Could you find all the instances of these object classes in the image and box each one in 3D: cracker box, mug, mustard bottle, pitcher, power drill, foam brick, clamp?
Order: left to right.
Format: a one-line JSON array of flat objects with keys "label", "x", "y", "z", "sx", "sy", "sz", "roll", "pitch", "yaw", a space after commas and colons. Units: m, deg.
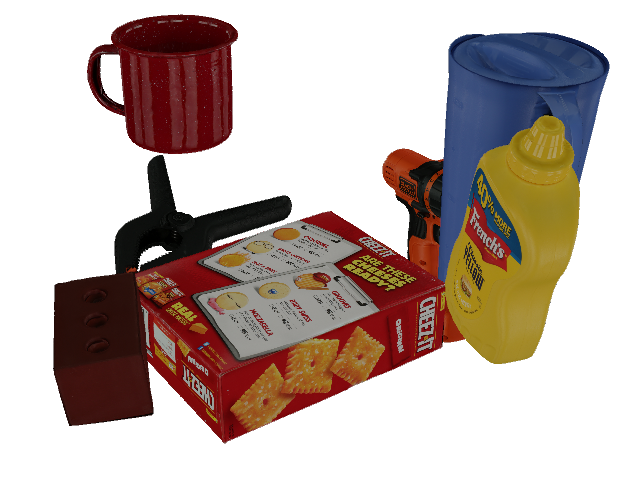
[{"label": "foam brick", "x": -0.134, "y": 0.066, "z": 0.656, "sx": 0.053, "sy": 0.051, "sz": 0.078, "roll": -9, "pitch": 40, "yaw": -8}, {"label": "mug", "x": -0.119, "y": -0.118, "z": 0.804, "sx": 0.117, "sy": 0.081, "sz": 0.093, "roll": 5, "pitch": 29, "yaw": 7}, {"label": "clamp", "x": -0.148, "y": -0.015, "z": 1.059, "sx": 0.165, "sy": 0.036, "sz": 0.209, "roll": 22, "pitch": 40, "yaw": 21}, {"label": "cracker box", "x": -0.030, "y": 0.062, "z": 0.869, "sx": 0.213, "sy": 0.072, "sz": 0.164, "roll": -18, "pitch": 34, "yaw": -30}, {"label": "power drill", "x": 0.131, "y": 0.008, "z": 1.119, "sx": 0.057, "sy": 0.188, "sz": 0.185, "roll": -14, "pitch": 26, "yaw": -21}, {"label": "pitcher", "x": 0.170, "y": -0.050, "z": 0.937, "sx": 0.145, "sy": 0.243, "sz": 0.149, "roll": 20, "pitch": 35, "yaw": 27}, {"label": "mustard bottle", "x": 0.133, "y": -0.007, "z": 0.723, "sx": 0.058, "sy": 0.096, "sz": 0.192, "roll": -8, "pitch": -41, "yaw": -14}]
